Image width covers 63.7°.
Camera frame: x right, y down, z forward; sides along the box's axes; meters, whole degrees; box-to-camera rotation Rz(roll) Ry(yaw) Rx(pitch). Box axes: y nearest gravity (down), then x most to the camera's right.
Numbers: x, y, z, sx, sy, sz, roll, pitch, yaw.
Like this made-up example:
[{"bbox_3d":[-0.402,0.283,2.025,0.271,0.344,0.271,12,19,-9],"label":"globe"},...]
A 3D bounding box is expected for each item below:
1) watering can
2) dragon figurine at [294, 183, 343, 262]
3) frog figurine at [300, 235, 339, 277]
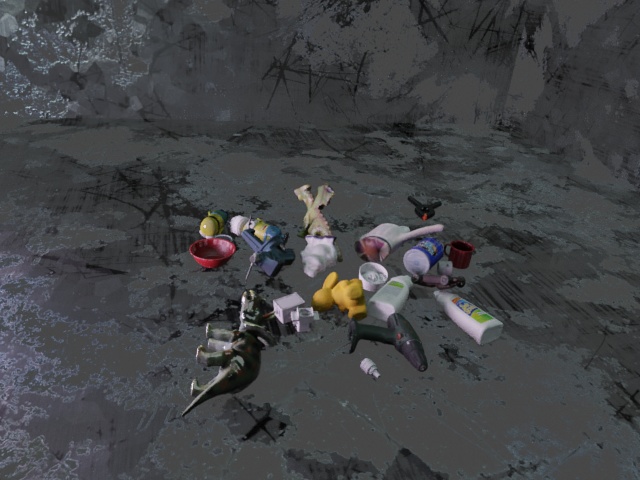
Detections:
[{"bbox_3d":[0.277,-0.004,1.948,0.346,0.103,0.228,-6,19,40],"label":"watering can"},{"bbox_3d":[0.006,-0.102,2.021,0.122,0.239,0.416,-5,26,-31],"label":"dragon figurine"},{"bbox_3d":[-0.005,0.069,1.857,0.137,0.120,0.163,12,61,-5],"label":"frog figurine"}]
